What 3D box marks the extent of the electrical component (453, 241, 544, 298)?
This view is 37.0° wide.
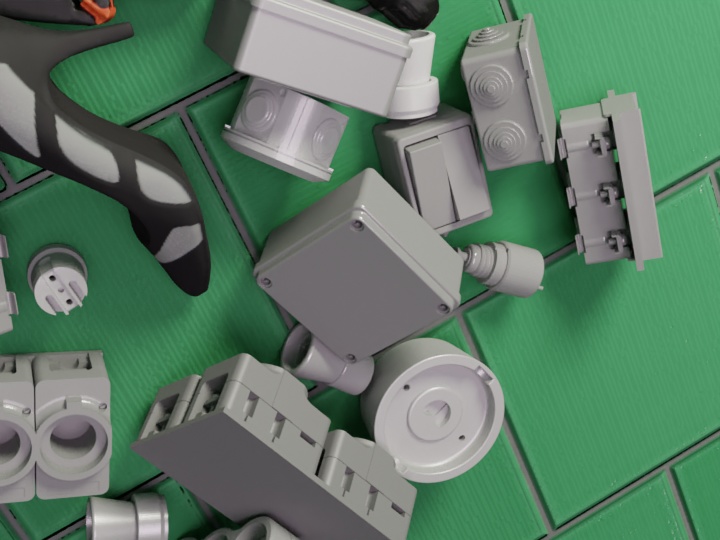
[{"bbox_3d":[0.107,-0.004,0.843,0.078,0.040,0.040,14,103,-23],"label":"electrical component"}]

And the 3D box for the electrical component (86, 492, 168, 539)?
[{"bbox_3d":[-0.175,0.190,0.805,0.055,0.045,0.045,0,108,-20],"label":"electrical component"}]

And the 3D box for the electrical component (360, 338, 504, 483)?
[{"bbox_3d":[0.052,0.105,0.849,0.108,0.060,0.108,-6,110,-18],"label":"electrical component"}]

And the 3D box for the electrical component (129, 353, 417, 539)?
[{"bbox_3d":[-0.058,0.144,0.791,0.105,0.060,0.186,-25,124,38],"label":"electrical component"}]

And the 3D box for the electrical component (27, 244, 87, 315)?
[{"bbox_3d":[-0.205,0.007,0.731,0.040,0.046,0.040,-6,110,-18],"label":"electrical component"}]

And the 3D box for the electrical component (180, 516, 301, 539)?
[{"bbox_3d":[-0.088,0.235,0.814,0.138,0.052,0.074,-25,124,38],"label":"electrical component"}]

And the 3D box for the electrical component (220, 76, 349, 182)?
[{"bbox_3d":[-0.051,-0.095,0.735,0.080,0.080,0.051,21,94,-24],"label":"electrical component"}]

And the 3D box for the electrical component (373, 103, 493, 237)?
[{"bbox_3d":[0.057,-0.066,0.792,0.062,0.061,0.096,-20,113,-12],"label":"electrical component"}]

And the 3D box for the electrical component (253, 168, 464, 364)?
[{"bbox_3d":[0.000,0.000,0.768,0.109,0.056,0.109,-31,118,33],"label":"electrical component"}]

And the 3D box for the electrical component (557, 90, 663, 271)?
[{"bbox_3d":[0.193,-0.068,0.835,0.063,0.078,0.121,-10,114,14],"label":"electrical component"}]

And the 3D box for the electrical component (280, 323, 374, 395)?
[{"bbox_3d":[-0.022,0.070,0.822,0.065,0.044,0.044,26,98,-30],"label":"electrical component"}]

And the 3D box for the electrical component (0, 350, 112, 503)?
[{"bbox_3d":[-0.251,0.110,0.741,0.150,0.062,0.089,-1,108,-19],"label":"electrical component"}]

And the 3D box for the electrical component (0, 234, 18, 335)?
[{"bbox_3d":[-0.267,-0.010,0.690,0.063,0.079,0.121,-23,118,-43],"label":"electrical component"}]

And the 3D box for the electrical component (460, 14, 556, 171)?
[{"bbox_3d":[0.107,-0.126,0.771,0.048,0.099,0.099,-10,114,16],"label":"electrical component"}]

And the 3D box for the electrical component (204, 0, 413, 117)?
[{"bbox_3d":[-0.037,-0.149,0.705,0.109,0.108,0.056,14,105,-23],"label":"electrical component"}]

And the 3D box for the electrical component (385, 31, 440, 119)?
[{"bbox_3d":[0.033,-0.140,0.768,0.045,0.045,0.055,-12,112,-16],"label":"electrical component"}]
